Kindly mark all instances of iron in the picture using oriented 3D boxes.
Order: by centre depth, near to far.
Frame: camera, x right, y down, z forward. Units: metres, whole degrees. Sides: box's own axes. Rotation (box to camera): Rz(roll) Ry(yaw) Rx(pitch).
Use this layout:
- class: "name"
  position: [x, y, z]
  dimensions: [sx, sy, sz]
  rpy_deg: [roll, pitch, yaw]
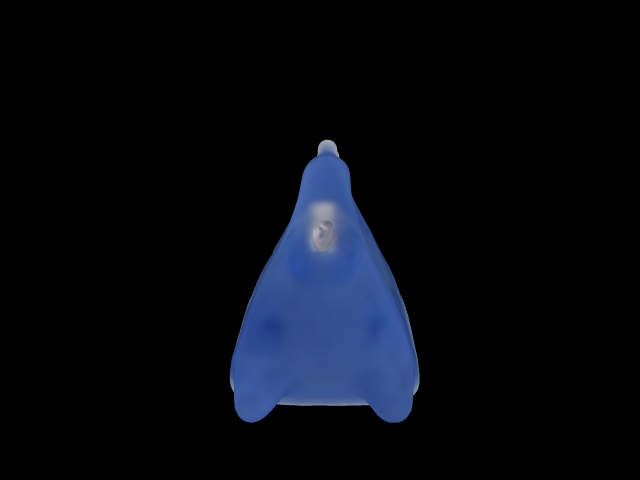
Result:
- class: "iron"
  position: [0.004, 0.001, 0.400]
  dimensions: [0.118, 0.141, 0.258]
  rpy_deg: [0, 28, 0]
